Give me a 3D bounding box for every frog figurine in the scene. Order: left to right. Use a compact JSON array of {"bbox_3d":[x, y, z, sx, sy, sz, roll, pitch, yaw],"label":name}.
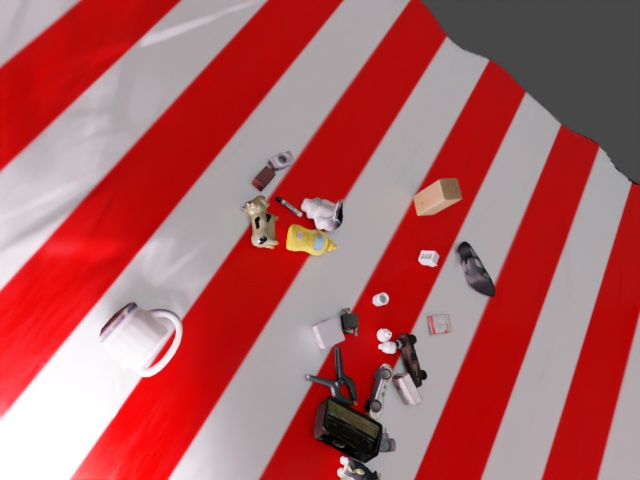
[{"bbox_3d":[0.006,-0.099,1.975,0.159,0.140,0.120,1,-32,16],"label":"frog figurine"}]

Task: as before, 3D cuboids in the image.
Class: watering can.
[{"bbox_3d":[-0.587,0.343,1.589,0.224,0.353,0.102,40,-27,-4],"label":"watering can"}]
